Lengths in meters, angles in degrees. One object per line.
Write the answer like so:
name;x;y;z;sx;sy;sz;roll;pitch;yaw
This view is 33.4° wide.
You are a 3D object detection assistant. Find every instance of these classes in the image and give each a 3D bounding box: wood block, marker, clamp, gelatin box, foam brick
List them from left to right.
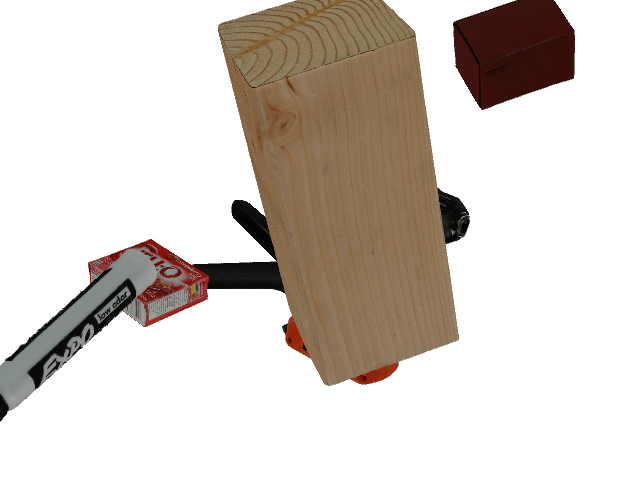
marker;-0.114;0.045;0.449;0.020;0.020;0.121;0;34;41
gelatin box;-0.158;0.036;0.978;0.073;0.030;0.089;-23;40;-39
clamp;-0.032;0.034;1.119;0.210;0.036;0.164;23;34;11
wood block;0.013;-0.029;0.622;0.090;0.206;0.090;-18;35;-7
foam brick;0.147;-0.145;0.810;0.078;0.051;0.053;-19;-37;-3

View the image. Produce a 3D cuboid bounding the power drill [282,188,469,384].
power drill;0.038;0.023;0.904;0.185;0.188;0.057;24;27;38
